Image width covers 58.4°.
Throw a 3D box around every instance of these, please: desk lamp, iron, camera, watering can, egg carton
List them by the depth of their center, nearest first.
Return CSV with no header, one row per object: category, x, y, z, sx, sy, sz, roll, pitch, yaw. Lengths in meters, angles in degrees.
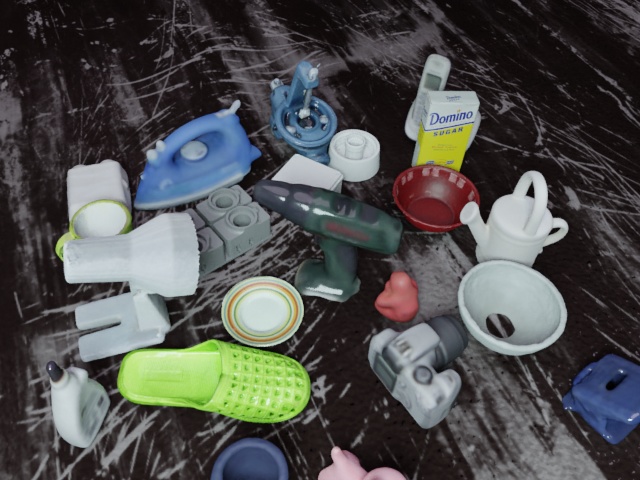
desk lamp,-0.269,0.064,0.824,0.203,0.214,0.117,-15,52,-15
camera,0.161,0.171,0.834,0.137,0.101,0.142,-27,56,-23
watering can,0.323,-0.028,0.949,0.173,0.194,0.100,-14,52,-14
egg carton,-0.396,-0.079,1.030,0.107,0.069,0.150,-13,52,-14
iron,-0.239,-0.160,1.060,0.259,0.141,0.118,-32,59,-26

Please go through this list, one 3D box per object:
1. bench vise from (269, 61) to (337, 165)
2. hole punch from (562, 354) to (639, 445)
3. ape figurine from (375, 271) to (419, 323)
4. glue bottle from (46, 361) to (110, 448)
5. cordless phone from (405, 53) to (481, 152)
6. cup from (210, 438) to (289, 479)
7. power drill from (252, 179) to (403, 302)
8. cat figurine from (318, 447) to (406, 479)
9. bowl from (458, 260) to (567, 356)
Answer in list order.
bench vise,-0.052,-0.262,1.105,0.207,0.220,0.122,38,58,25
hole punch,0.420,0.217,0.817,0.109,0.091,0.101,-31,58,-26
ape figurine,0.126,0.083,0.911,0.078,0.092,0.076,-15,52,-15
glue bottle,-0.317,0.200,0.734,0.037,0.173,0.078,12,50,7
cordless phone,0.257,-0.274,1.157,0.147,0.185,0.094,21,52,14
cup,-0.096,0.310,0.706,0.118,0.095,0.091,-21,54,-19
power drill,0.008,0.003,0.895,0.229,0.208,0.075,10,50,5
cat figurine,0.061,0.303,0.706,0.127,0.118,0.067,36,57,24
bowl,0.293,0.118,0.903,0.167,0.075,0.167,2,50,-2
